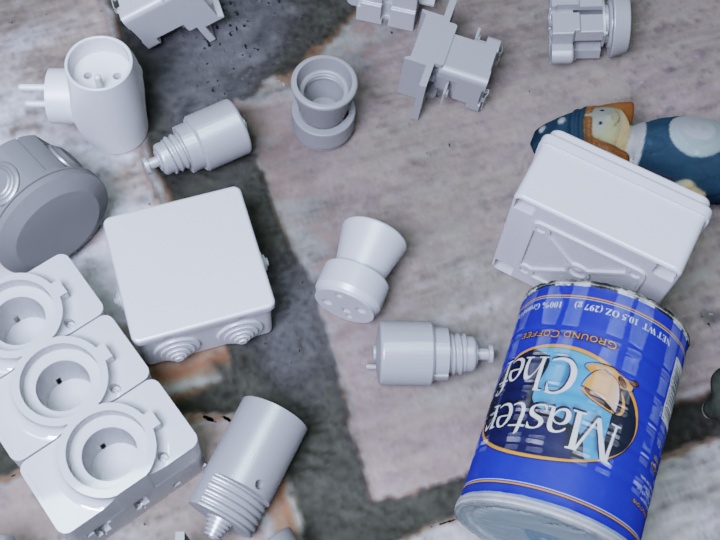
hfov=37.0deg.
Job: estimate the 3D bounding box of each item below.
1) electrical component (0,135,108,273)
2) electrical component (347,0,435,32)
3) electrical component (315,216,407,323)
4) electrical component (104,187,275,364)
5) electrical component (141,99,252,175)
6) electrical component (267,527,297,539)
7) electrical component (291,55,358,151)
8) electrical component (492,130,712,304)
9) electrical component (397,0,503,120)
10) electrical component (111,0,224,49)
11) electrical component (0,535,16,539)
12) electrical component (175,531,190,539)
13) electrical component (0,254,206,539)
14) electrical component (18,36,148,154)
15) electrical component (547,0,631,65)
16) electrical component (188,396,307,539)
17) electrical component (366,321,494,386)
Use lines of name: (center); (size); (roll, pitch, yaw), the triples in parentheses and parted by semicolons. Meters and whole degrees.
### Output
electrical component: (-0.205, -0.041, 0.681); (0.080, 0.080, 0.051); (-39, 67, -19)
electrical component: (0.024, -0.211, 0.787); (0.066, 0.055, 0.048); (13, 64, 3)
electrical component: (0.000, 0.000, 0.690); (0.045, 0.045, 0.055); (20, 65, 7)
electrical component: (-0.107, 0.005, 0.680); (0.100, 0.048, 0.099); (-15, 66, -10)
electrical component: (-0.110, -0.085, 0.728); (0.078, 0.040, 0.040); (-26, 68, -14)
electrical component: (-0.037, 0.183, 0.602); (0.044, 0.044, 0.065); (-36, 76, -18)
electrical component: (-0.025, -0.113, 0.737); (0.045, 0.055, 0.045); (1, 64, -2)
electrical component: (0.147, -0.021, 0.672); (0.109, 0.108, 0.056); (27, 69, 10)
electrical component: (0.065, -0.146, 0.766); (0.064, 0.042, 0.081); (18, 65, 4)
electrical component: (-0.139, -0.193, 0.764); (0.064, 0.081, 0.042); (-24, 66, 11)
electrical component: (-0.255, 0.178, 0.587); (0.138, 0.052, 0.073); (-24, 68, -14)
electrical component: (-0.110, 0.190, 0.595); (0.064, 0.042, 0.081); (-2, 64, -2)
electrical component: (-0.171, 0.076, 0.635); (0.089, 0.061, 0.150); (-34, 70, -17)
electrical component: (-0.186, -0.116, 0.719); (0.079, 0.077, 0.044); (1, 64, -3)
electrical component: (0.167, -0.179, 0.785); (0.055, 0.048, 0.066); (0, 64, 6)
electrical component: (-0.068, 0.120, 0.630); (0.043, 0.043, 0.081); (23, 65, 8)
electrical component: (0.043, 0.052, 0.669); (0.078, 0.040, 0.040); (1, 64, -2)
